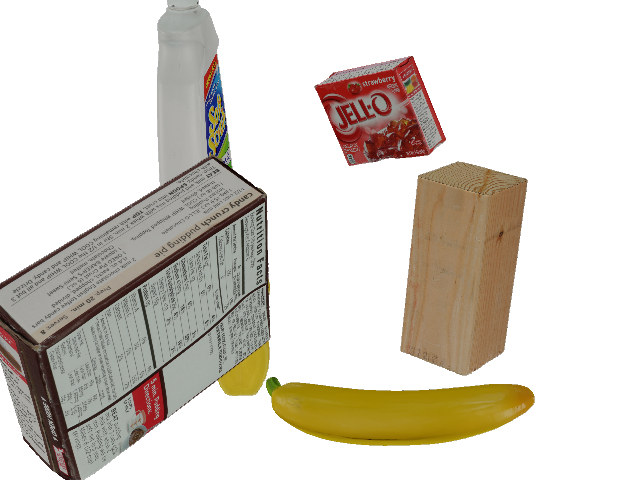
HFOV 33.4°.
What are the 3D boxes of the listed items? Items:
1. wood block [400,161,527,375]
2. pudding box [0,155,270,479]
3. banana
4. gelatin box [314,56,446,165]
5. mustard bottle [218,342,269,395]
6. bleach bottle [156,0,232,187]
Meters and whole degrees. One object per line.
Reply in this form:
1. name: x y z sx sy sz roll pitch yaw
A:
1. wood block: 0.156 0.029 1.171 0.090 0.206 0.090 19 25 34
2. pudding box: -0.071 0.031 0.423 0.039 0.090 0.113 33 53 29
3. banana: 0.047 0.115 0.745 0.198 0.037 0.069 2 29 14
4. gelatin box: 0.046 -0.100 0.840 0.089 0.073 0.030 -3 28 45
5. mustard bottle: -0.084 0.077 1.158 0.058 0.096 0.191 -1 28 -2
6. bleach bottle: -0.134 -0.133 1.091 0.068 0.251 0.102 5 28 15
